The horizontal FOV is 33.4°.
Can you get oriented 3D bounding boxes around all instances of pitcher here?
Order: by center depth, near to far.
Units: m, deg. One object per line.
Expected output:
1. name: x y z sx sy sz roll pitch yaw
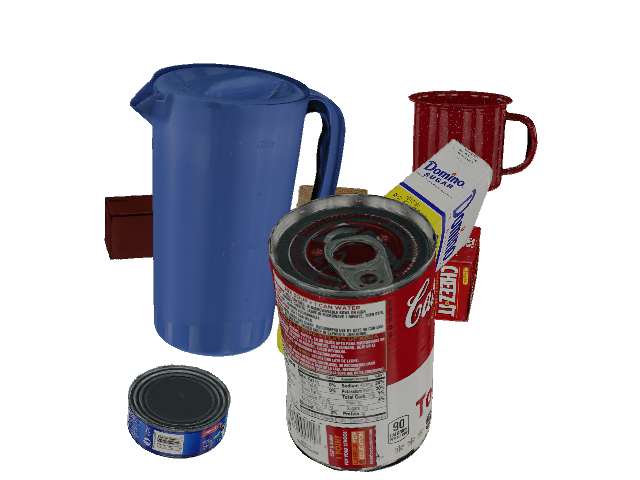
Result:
1. pitcher: -0.076 -0.027 0.936 0.149 0.243 0.144 14 24 19

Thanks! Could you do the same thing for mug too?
1. mug: 0.137 -0.089 0.967 0.117 0.081 0.093 4 16 13

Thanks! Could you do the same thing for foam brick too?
1. foam brick: -0.187 -0.015 1.128 0.078 0.051 0.053 -3 24 -17

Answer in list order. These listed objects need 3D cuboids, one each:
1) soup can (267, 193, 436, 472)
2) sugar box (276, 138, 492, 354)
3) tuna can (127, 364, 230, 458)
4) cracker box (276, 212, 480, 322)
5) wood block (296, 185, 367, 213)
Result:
1. soup can: 0.015 0.041 0.456 0.068 0.102 0.068 -2 35 1
2. sugar box: 0.046 0.013 0.737 0.176 0.048 0.093 -37 -24 -30
3. tuna can: -0.120 0.145 0.904 0.086 0.034 0.086 7 30 -4
4. cracker box: 0.057 0.026 1.133 0.214 0.072 0.164 5 15 11
5. wood block: 0.010 0.041 1.388 0.090 0.206 0.091 4 23 0
